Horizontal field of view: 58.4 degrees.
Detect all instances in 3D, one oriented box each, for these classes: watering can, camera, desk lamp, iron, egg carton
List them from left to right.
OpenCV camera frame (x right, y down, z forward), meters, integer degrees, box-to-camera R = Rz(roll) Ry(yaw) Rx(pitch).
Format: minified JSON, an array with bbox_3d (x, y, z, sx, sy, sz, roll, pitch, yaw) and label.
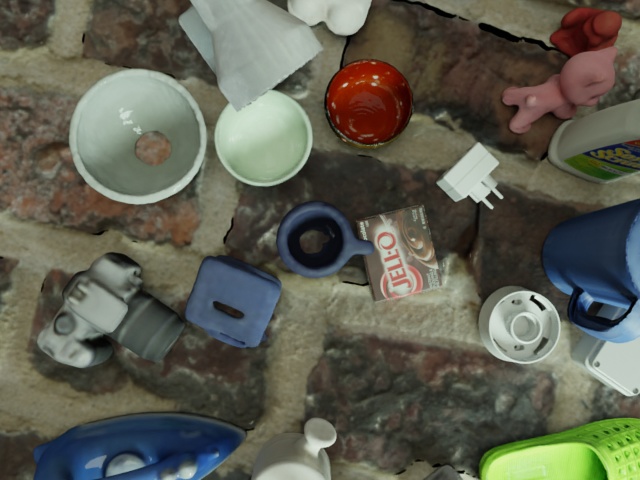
[{"bbox_3d":[-0.249,0.104,0.703,0.137,0.100,0.143,34,87,0],"label":"camera"},{"bbox_3d":[-0.220,0.275,0.676,0.258,0.141,0.119,-13,88,-2],"label":"iron"},{"bbox_3d":[-0.095,-0.240,0.665,0.118,0.213,0.203,-37,89,-2],"label":"desk lamp"},{"bbox_3d":[-0.034,0.289,0.654,0.101,0.194,0.173,2,87,-1],"label":"watering can"},{"bbox_3d":[0.022,-0.345,0.745,0.107,0.069,0.150,13,87,-1],"label":"egg carton"}]

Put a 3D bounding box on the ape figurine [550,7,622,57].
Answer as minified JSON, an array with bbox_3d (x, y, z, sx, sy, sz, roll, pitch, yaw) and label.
[{"bbox_3d":[0.353,-0.268,0.739,0.076,0.092,0.078,-7,88,-1],"label":"ape figurine"}]

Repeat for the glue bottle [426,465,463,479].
[{"bbox_3d":[0.151,0.324,0.668,0.078,0.173,0.037,-38,89,-2],"label":"glue bottle"}]

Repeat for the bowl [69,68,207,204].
[{"bbox_3d":[-0.222,-0.125,0.727,0.167,0.074,0.167,0,88,-1],"label":"bowl"}]

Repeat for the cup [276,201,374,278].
[{"bbox_3d":[0.007,0.003,0.717,0.117,0.095,0.092,8,87,-1],"label":"cup"}]

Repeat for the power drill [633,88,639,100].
[{"bbox_3d":[0.468,-0.173,0.679,0.229,0.208,0.076,13,87,-1],"label":"power drill"}]

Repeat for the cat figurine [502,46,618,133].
[{"bbox_3d":[0.309,-0.192,0.721,0.128,0.117,0.067,-20,88,-2],"label":"cat figurine"}]

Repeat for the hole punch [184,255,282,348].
[{"bbox_3d":[-0.106,0.079,0.713,0.108,0.091,0.101,23,87,0],"label":"hole punch"}]
